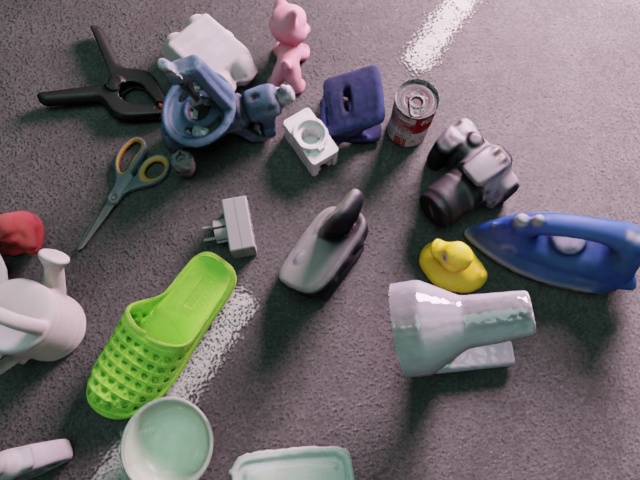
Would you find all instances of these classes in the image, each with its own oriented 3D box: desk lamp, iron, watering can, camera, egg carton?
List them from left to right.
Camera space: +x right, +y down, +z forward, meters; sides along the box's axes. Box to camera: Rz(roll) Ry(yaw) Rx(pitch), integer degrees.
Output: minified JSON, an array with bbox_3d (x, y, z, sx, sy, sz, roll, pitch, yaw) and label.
[{"bbox_3d":[-0.392,0.094,0.756,0.101,0.194,0.173,5,74,0],"label":"watering can"},{"bbox_3d":[-0.180,-0.298,0.941,0.150,0.069,0.107,42,77,10],"label":"egg carton"},{"bbox_3d":[0.180,0.115,0.755,0.203,0.213,0.118,-6,74,-3],"label":"desk lamp"},{"bbox_3d":[0.213,-0.098,0.876,0.137,0.101,0.143,-36,78,-11],"label":"camera"},{"bbox_3d":[0.352,-0.003,0.831,0.258,0.141,0.119,10,74,2],"label":"iron"}]

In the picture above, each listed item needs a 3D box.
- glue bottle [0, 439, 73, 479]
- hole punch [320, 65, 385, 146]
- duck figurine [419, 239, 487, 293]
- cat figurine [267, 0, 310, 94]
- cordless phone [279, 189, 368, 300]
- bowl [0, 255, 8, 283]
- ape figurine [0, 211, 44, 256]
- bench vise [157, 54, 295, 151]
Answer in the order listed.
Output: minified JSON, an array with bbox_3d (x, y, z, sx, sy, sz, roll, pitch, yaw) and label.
[{"bbox_3d":[-0.378,0.278,0.713,0.078,0.173,0.037,-22,75,-7],"label":"glue bottle"},{"bbox_3d":[0.051,-0.212,0.911,0.101,0.091,0.108,-4,74,-2],"label":"hole punch"},{"bbox_3d":[0.202,0.032,0.846,0.104,0.086,0.077,29,75,7],"label":"duck figurine"},{"bbox_3d":[-0.051,-0.322,0.926,0.067,0.118,0.128,4,74,0],"label":"cat figurine"},{"bbox_3d":[0.007,0.003,0.798,0.094,0.185,0.148,30,75,8],"label":"cordless phone"},{"bbox_3d":[-0.520,0.072,0.821,0.167,0.075,0.167,0,74,-1],"label":"bowl"},{"bbox_3d":[-0.450,-0.013,0.839,0.077,0.092,0.076,34,76,8],"label":"ape figurine"},{"bbox_3d":[-0.149,-0.218,0.840,0.207,0.220,0.121,-29,76,-9],"label":"bench vise"}]
